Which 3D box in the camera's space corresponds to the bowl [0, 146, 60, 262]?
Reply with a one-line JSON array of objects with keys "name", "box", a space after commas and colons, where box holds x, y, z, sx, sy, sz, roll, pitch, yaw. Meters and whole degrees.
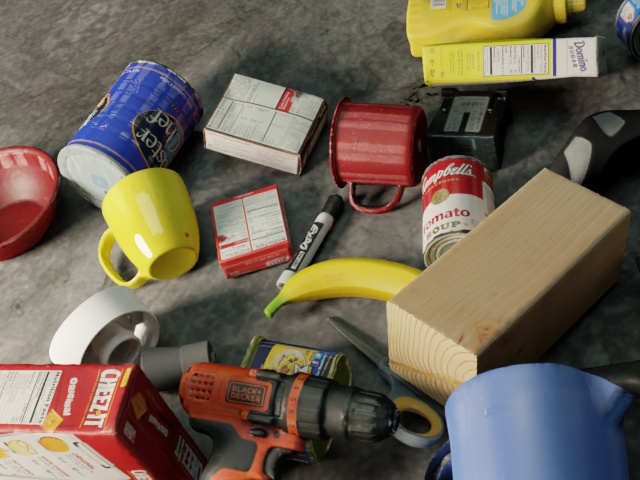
[{"name": "bowl", "box": [-0.352, -0.028, 1.177, 0.162, 0.055, 0.162, -10, 48, 11]}]

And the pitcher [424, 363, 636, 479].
[{"name": "pitcher", "box": [0.150, 0.222, 0.744, 0.145, 0.149, 0.243, 2, 53, 1]}]

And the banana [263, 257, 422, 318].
[{"name": "banana", "box": [0.049, 0.048, 0.984, 0.198, 0.037, 0.069, 1, 64, 20]}]

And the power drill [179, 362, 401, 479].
[{"name": "power drill", "box": [-0.039, 0.194, 0.831, 0.185, 0.057, 0.187, 6, 73, 23]}]

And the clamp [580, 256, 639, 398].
[{"name": "clamp", "box": [0.265, 0.102, 0.824, 0.164, 0.036, 0.210, -42, 32, -7]}]

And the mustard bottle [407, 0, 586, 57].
[{"name": "mustard bottle", "box": [0.195, -0.252, 1.178, 0.192, 0.058, 0.096, -4, 45, 17]}]

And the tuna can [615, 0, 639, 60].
[{"name": "tuna can", "box": [0.346, -0.223, 1.081, 0.086, 0.086, 0.034, -20, 48, 2]}]

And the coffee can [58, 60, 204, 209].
[{"name": "coffee can", "box": [-0.205, -0.112, 1.167, 0.103, 0.103, 0.140, 12, 55, 27]}]

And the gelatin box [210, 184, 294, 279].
[{"name": "gelatin box", "box": [-0.068, -0.008, 1.078, 0.073, 0.030, 0.089, -17, 47, 3]}]

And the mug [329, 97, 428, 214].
[{"name": "mug", "box": [0.060, -0.084, 1.068, 0.082, 0.093, 0.117, 5, 83, 17]}]

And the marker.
[{"name": "marker", "box": [-0.007, 0.001, 1.054, 0.020, 0.020, 0.121, 13, 55, 28]}]

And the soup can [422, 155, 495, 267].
[{"name": "soup can", "box": [0.128, -0.020, 0.988, 0.068, 0.068, 0.102, -8, 45, 13]}]

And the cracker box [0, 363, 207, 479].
[{"name": "cracker box", "box": [-0.222, 0.168, 0.886, 0.214, 0.164, 0.072, -2, 52, 18]}]

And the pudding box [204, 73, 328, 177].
[{"name": "pudding box", "box": [-0.058, -0.126, 1.153, 0.113, 0.039, 0.090, 16, 57, 12]}]

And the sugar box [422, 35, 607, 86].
[{"name": "sugar box", "box": [0.201, -0.185, 1.095, 0.176, 0.048, 0.093, -2, 9, 20]}]

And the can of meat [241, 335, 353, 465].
[{"name": "can of meat", "box": [-0.027, 0.138, 0.917, 0.084, 0.057, 0.102, 7, 53, 22]}]

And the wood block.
[{"name": "wood block", "box": [0.158, 0.042, 0.885, 0.091, 0.090, 0.205, 32, 56, 32]}]

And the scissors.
[{"name": "scissors", "box": [0.053, 0.121, 0.910, 0.202, 0.016, 0.096, 25, 33, 34]}]
